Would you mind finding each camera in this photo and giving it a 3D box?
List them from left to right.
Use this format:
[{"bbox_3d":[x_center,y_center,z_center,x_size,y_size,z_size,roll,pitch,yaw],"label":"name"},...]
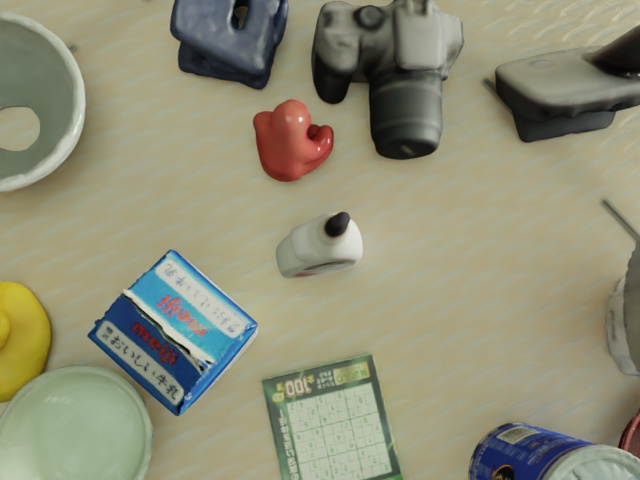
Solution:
[{"bbox_3d":[0.067,-0.153,0.545,0.143,0.100,0.137,0,79,-6],"label":"camera"}]

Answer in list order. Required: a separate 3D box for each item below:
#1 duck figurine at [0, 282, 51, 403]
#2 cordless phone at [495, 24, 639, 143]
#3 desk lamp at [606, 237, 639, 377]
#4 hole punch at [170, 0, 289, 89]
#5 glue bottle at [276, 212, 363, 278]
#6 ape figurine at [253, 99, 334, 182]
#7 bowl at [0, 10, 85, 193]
[{"bbox_3d":[-0.273,0.083,0.471,0.077,0.086,0.104,-8,80,-7],"label":"duck figurine"},{"bbox_3d":[0.261,-0.168,0.526,0.147,0.185,0.094,-16,81,-9],"label":"cordless phone"},{"bbox_3d":[0.330,0.063,0.476,0.203,0.213,0.118,6,79,-5],"label":"desk lamp"},{"bbox_3d":[-0.083,-0.214,0.545,0.101,0.091,0.109,12,78,-4],"label":"hole punch"},{"bbox_3d":[0.004,0.002,0.473,0.078,0.173,0.037,-13,81,-8],"label":"glue bottle"},{"bbox_3d":[-0.027,-0.098,0.529,0.078,0.092,0.076,32,78,1],"label":"ape figurine"},{"bbox_3d":[-0.287,-0.113,0.512,0.167,0.074,0.167,1,79,-6],"label":"bowl"}]
